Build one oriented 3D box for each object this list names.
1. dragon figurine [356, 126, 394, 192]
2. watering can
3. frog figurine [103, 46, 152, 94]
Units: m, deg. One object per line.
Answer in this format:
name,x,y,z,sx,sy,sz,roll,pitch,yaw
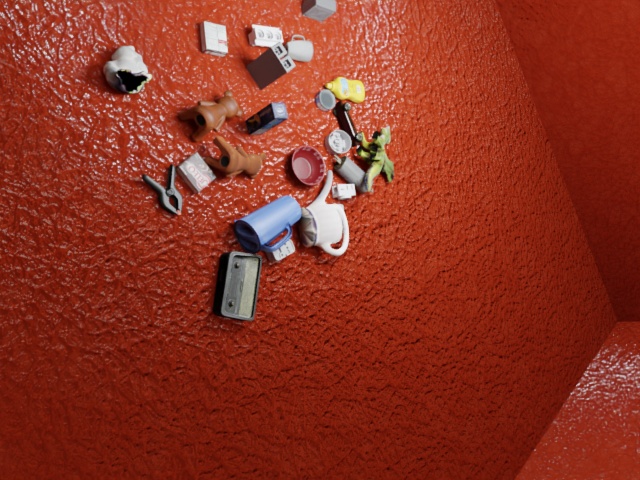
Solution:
dragon figurine,0.265,-0.338,2.239,0.240,0.121,0.418,32,54,-43
watering can,0.006,-0.101,2.016,0.225,0.103,0.350,-8,81,-38
frog figurine,-0.625,-0.549,1.650,0.138,0.120,0.162,-17,56,-30
